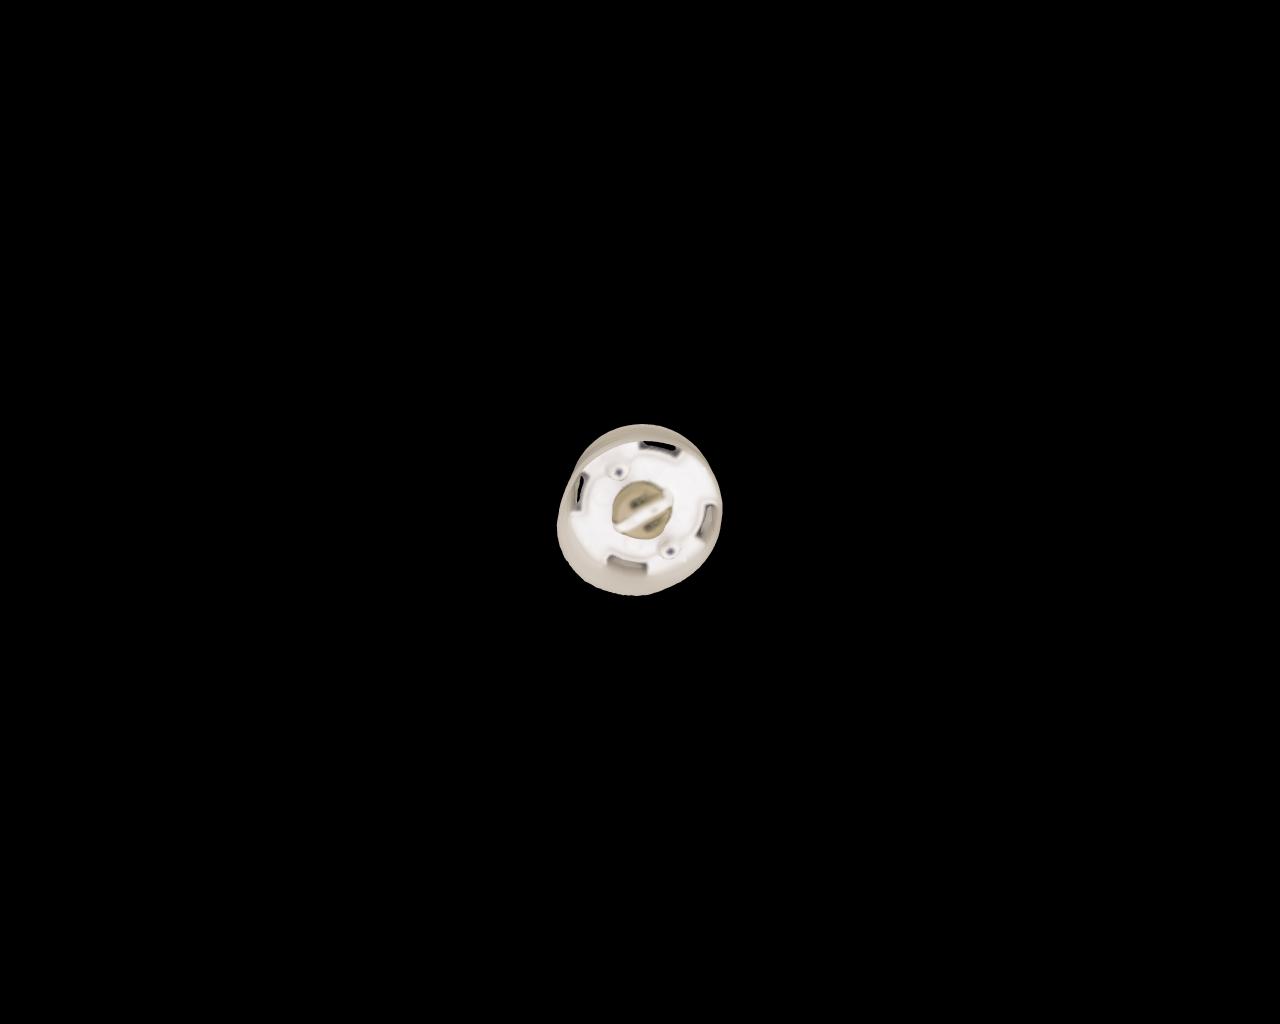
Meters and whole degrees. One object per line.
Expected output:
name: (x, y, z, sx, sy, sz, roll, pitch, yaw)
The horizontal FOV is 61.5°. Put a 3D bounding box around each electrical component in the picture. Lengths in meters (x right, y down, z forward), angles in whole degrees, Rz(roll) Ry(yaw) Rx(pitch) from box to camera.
electrical component: (0.001, -0.003, 0.650, 0.099, 0.099, 0.064, 0, 24, 0)
